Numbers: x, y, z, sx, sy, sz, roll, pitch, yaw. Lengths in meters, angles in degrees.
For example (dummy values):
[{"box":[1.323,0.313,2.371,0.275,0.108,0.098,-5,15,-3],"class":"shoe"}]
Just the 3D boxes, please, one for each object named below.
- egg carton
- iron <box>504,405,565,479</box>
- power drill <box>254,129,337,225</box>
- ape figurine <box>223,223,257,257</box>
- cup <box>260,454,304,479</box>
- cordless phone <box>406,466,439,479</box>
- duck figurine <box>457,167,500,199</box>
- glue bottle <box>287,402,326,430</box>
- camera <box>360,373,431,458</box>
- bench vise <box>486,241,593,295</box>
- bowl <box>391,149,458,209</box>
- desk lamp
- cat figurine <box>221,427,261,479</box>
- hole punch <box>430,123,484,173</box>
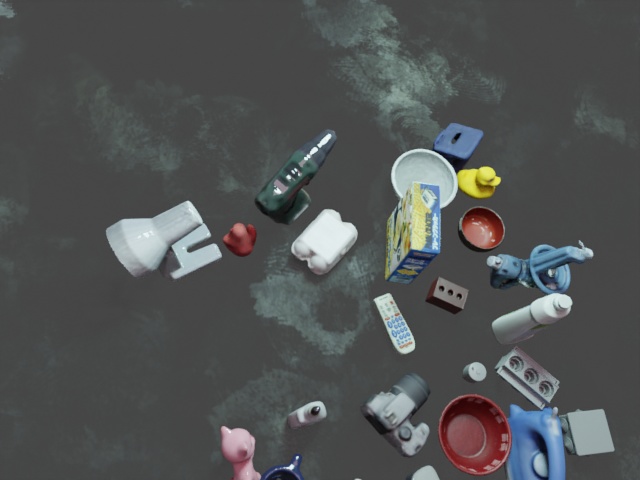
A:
[{"box":[0.012,0.005,1.314,0.107,0.069,0.150,38,68,7],"class":"egg carton"},{"box":[0.458,0.467,1.166,0.119,0.141,0.258,5,68,-7],"class":"iron"},{"box":[-0.056,-0.126,1.279,0.075,0.208,0.230,39,68,7],"class":"power drill"},{"box":[-0.178,-0.008,1.276,0.078,0.092,0.076,-6,70,-11],"class":"ape figurine"},{"box":[-0.071,0.469,1.103,0.091,0.095,0.118,27,67,2],"class":"cup"},{"box":[0.227,0.511,1.086,0.094,0.185,0.147,-18,72,-15],"class":"cordless phone"},{"box":[0.399,-0.154,1.432,0.104,0.086,0.077,21,67,0],"class":"duck figurine"},{"box":[-0.019,0.340,1.120,0.078,0.173,0.037,-17,72,-15],"class":"glue bottle"},{"box":[0.179,0.353,1.187,0.137,0.101,0.143,-40,79,-21],"class":"camera"},{"box":[0.493,0.068,1.287,0.207,0.219,0.121,-8,70,-12],"class":"bench vise"},{"box":[0.247,-0.134,1.405,0.167,0.074,0.167,3,68,-8],"class":"bowl"},{"box":[-0.316,0.004,1.182,0.203,0.213,0.118,-27,75,-18],"class":"desk lamp"},{"box":[-0.152,0.418,1.097,0.067,0.117,0.127,-13,71,-14],"class":"cat figurine"},{"box":[0.345,-0.243,1.456,0.101,0.091,0.109,34,67,5],"class":"hole punch"}]
